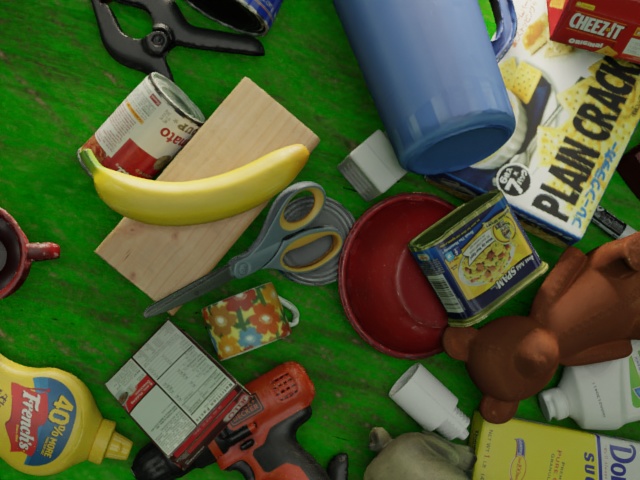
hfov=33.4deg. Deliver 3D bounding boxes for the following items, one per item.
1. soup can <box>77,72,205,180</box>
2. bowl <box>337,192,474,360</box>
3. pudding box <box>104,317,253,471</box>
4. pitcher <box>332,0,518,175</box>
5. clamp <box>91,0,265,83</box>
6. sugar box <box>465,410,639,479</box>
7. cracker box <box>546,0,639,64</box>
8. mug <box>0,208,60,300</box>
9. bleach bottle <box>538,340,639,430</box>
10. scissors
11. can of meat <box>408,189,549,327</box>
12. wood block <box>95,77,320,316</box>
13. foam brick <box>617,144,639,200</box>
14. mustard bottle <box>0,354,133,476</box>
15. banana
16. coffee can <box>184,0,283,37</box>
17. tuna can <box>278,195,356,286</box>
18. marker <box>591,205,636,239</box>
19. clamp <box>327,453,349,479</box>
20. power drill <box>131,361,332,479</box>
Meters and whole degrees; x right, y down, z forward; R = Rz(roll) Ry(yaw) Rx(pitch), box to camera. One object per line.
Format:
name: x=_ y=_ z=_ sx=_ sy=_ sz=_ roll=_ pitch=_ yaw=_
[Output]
soup can: x=-0.162 y=-0.094 z=0.971 sx=0.068 sy=0.068 sz=0.102 roll=45 pitch=103 yaw=-2
bowl: x=0.100 y=0.035 z=0.999 sx=0.161 sy=0.055 sz=0.162 roll=0 pitch=91 yaw=-22
pudding box: x=-0.129 y=0.137 z=0.961 sx=0.090 sy=0.039 sz=0.114 roll=-46 pitch=55 yaw=-8
pitcher: x=0.098 y=-0.188 z=0.964 sx=0.149 sy=0.144 sz=0.243 roll=-25 pitch=70 yaw=22
clamp: x=-0.140 y=-0.190 z=1.010 sx=0.120 sy=0.039 sz=0.171 roll=-43 pitch=95 yaw=-7
sugar box: x=0.228 y=0.225 z=1.025 sx=0.176 sy=0.048 sz=0.093 roll=11 pitch=86 yaw=-5
cracker box: x=0.296 y=-0.253 z=0.997 sx=0.164 sy=0.072 sz=0.213 roll=13 pitch=47 yaw=-7
mug: x=-0.292 y=0.013 z=0.956 sx=0.117 sy=0.081 sz=0.093 roll=-6 pitch=87 yaw=-7
bleach bottle: x=0.331 y=0.115 z=1.038 sx=0.250 sy=0.068 sz=0.102 roll=-18 pitch=84 yaw=-5
scissors: x=-0.064 y=0.004 z=0.936 sx=0.201 sy=0.016 sz=0.096 roll=-12 pitch=115 yaw=-32
can of meat: x=0.140 y=0.015 z=0.953 sx=0.102 sy=0.058 sz=0.084 roll=-34 pitch=100 yaw=-19
wood block: x=-0.102 y=-0.037 z=0.979 sx=0.090 sy=0.091 sz=0.206 roll=40 pitch=82 yaw=-3
foam brick: x=0.343 y=-0.080 z=1.056 sx=0.078 sy=0.053 sz=0.051 roll=-34 pitch=91 yaw=-8
mustard bottle: x=-0.262 y=0.159 z=0.962 sx=0.191 sy=0.058 sz=0.096 roll=21 pitch=83 yaw=-6
banana: x=-0.106 y=-0.047 z=0.913 sx=0.197 sy=0.037 sz=0.069 roll=-1 pitch=90 yaw=-8
coffee can: x=-0.063 y=-0.277 z=0.994 sx=0.103 sy=0.103 sz=0.140 roll=27 pitch=83 yaw=-5
tuna can: x=-0.007 y=0.001 z=1.016 sx=0.086 sy=0.034 sz=0.086 roll=0 pitch=86 yaw=-7
marker: x=0.263 y=-0.035 z=1.060 sx=0.121 sy=0.020 sz=0.020 roll=35 pitch=83 yaw=-3
clamp: x=0.014 y=0.316 z=0.996 sx=0.210 sy=0.036 sz=0.164 roll=-42 pitch=89 yaw=-10
power drill: x=-0.056 y=0.227 z=0.967 sx=0.184 sy=0.057 sz=0.188 roll=-30 pitch=78 yaw=-3
